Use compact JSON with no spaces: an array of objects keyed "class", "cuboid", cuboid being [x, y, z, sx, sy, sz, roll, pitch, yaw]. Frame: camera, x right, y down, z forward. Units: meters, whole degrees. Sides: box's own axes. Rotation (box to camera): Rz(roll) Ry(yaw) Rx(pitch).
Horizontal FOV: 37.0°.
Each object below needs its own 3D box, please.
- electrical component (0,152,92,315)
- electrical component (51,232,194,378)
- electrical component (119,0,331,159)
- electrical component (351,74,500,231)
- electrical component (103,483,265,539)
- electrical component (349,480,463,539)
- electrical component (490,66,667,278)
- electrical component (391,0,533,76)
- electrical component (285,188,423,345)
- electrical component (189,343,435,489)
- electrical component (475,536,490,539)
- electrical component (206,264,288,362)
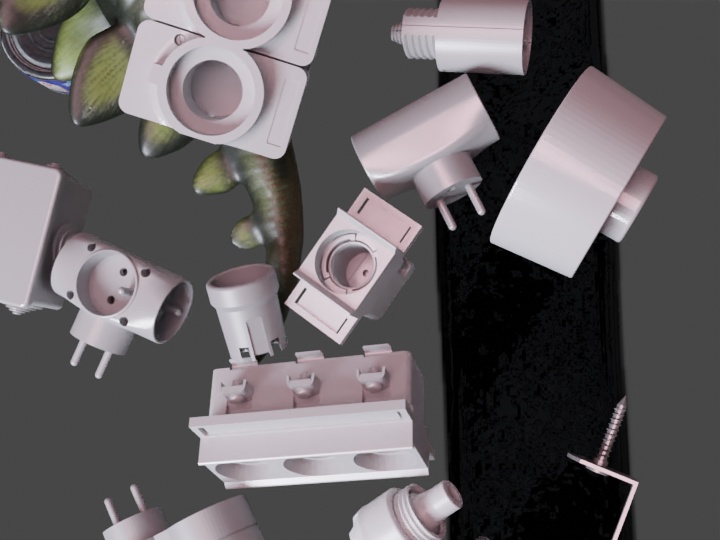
[{"class":"electrical component","cuboid":[-0.228,-0.025,0.690,0.100,0.048,0.099,12,86,16]},{"class":"electrical component","cuboid":[-0.155,0.027,0.667,0.077,0.044,0.079,24,90,16]},{"class":"electrical component","cuboid":[-0.061,-0.144,0.565,0.089,0.061,0.150,17,102,-4]},{"class":"electrical component","cuboid":[0.046,-0.062,0.628,0.077,0.043,0.079,-28,77,9]},{"class":"electrical component","cuboid":[-0.128,0.165,0.637,0.138,0.052,0.073,-29,76,9]},{"class":"electrical component","cuboid":[0.028,0.140,0.601,0.062,0.043,0.043,-38,75,20]},{"class":"electrical component","cuboid":[0.123,-0.047,0.576,0.060,0.108,0.108,31,91,10]},{"class":"electrical component","cuboid":[0.059,-0.139,0.635,0.081,0.043,0.043,6,84,15]},{"class":"electrical component","cuboid":[0.000,0.000,0.620,0.042,0.064,0.081,36,92,19]},{"class":"electrical component","cuboid":[-0.025,0.084,0.615,0.121,0.078,0.063,-7,59,13]},{"class":"electrical component","cuboid":[0.055,0.190,0.582,0.096,0.061,0.061,-37,75,7]},{"class":"electrical component","cuboid":[-0.063,0.024,0.615,0.040,0.040,0.046,-8,108,13]}]
